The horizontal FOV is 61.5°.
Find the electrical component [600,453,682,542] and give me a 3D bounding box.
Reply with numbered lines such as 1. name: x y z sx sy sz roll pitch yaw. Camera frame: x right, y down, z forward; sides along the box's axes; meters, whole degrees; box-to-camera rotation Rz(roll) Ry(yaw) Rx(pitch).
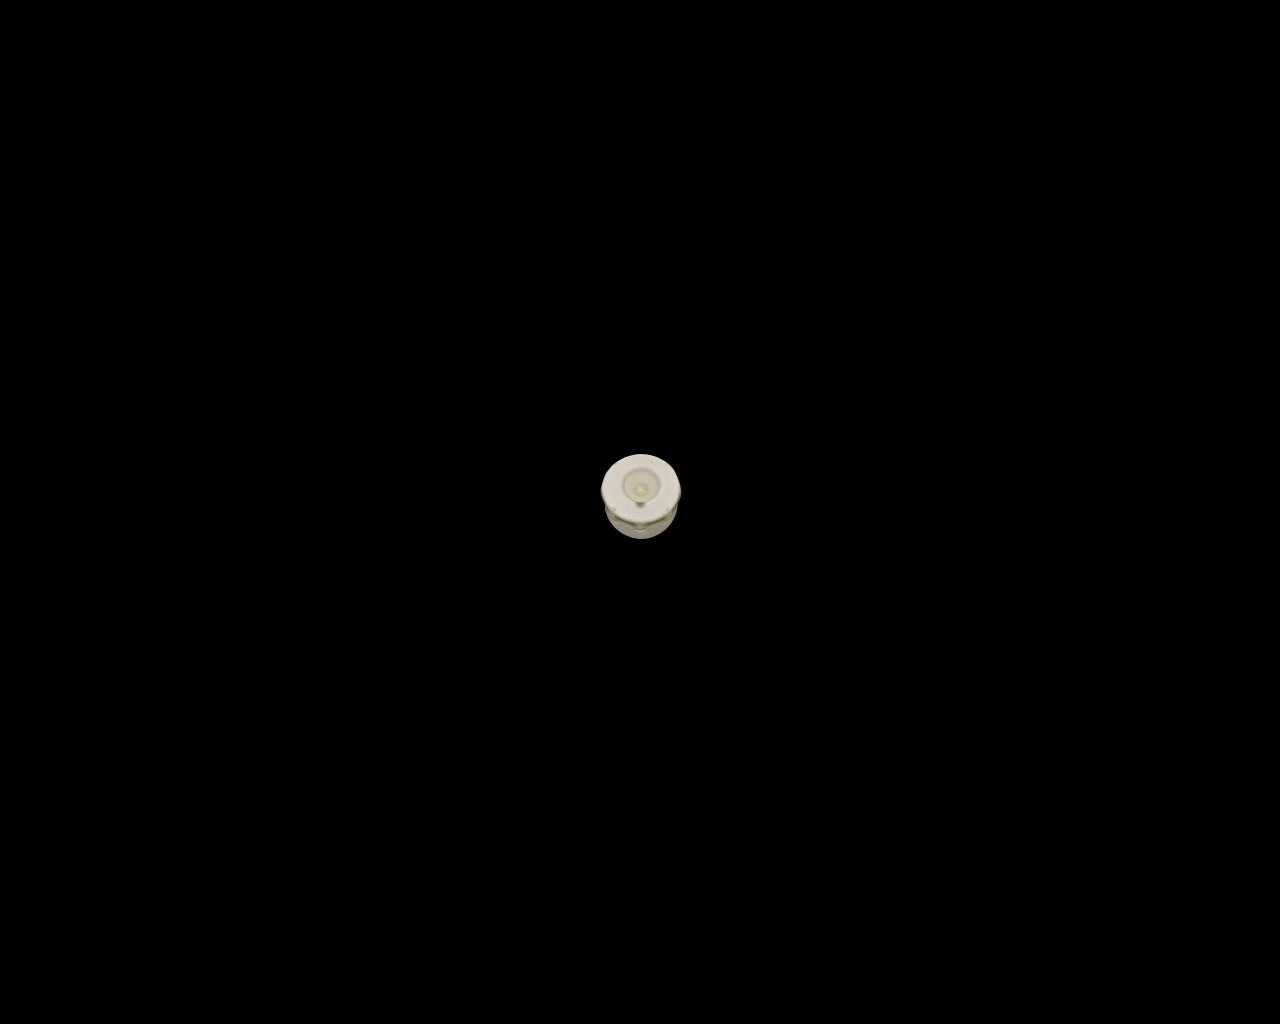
1. electrical component: 0.001 -0.003 0.650 0.048 0.048 0.062 0 -27 0
